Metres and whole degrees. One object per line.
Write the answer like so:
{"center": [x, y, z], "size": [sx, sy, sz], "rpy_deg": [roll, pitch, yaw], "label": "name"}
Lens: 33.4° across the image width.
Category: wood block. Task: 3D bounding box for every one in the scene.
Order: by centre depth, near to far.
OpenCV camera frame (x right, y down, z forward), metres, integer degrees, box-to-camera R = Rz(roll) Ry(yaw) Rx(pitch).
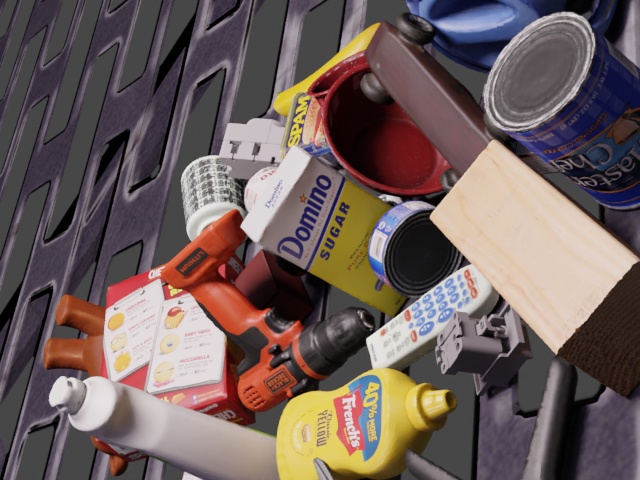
{"center": [0.185, 0.016, 0.836], "size": [0.090, 0.090, 0.206], "rpy_deg": [-52, 34, 12], "label": "wood block"}

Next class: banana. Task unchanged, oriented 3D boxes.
{"center": [0.002, -0.194, 1.282], "size": [0.198, 0.037, 0.069], "rpy_deg": [-25, 48, 41], "label": "banana"}

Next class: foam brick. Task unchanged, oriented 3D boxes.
{"center": [-0.051, 0.059, 1.152], "size": [0.053, 0.051, 0.078], "rpy_deg": [-49, 35, 18], "label": "foam brick"}

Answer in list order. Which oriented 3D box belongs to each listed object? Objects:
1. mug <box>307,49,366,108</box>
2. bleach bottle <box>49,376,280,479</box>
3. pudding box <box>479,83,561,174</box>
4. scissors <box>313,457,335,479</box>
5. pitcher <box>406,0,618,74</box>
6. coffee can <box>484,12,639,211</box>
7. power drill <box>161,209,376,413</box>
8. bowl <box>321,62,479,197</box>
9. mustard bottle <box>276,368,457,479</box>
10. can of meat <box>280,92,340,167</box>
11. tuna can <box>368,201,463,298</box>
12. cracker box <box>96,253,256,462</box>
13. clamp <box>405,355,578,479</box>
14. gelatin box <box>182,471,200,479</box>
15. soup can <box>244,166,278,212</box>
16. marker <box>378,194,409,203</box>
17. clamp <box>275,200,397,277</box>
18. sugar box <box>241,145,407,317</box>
{"center": [0.053, -0.153, 1.132], "size": [0.093, 0.081, 0.117], "rpy_deg": [-5, 34, 52], "label": "mug"}
{"center": [-0.130, 0.182, 0.984], "size": [0.103, 0.250, 0.068], "rpy_deg": [-3, 63, 52], "label": "bleach bottle"}
{"center": [0.189, -0.104, 0.968], "size": [0.114, 0.039, 0.090], "rpy_deg": [-5, 64, 53], "label": "pudding box"}
{"center": [0.053, 0.254, 0.866], "size": [0.096, 0.016, 0.202], "rpy_deg": [-31, 56, 26], "label": "scissors"}
{"center": [0.201, -0.284, 1.010], "size": [0.145, 0.149, 0.242], "rpy_deg": [-14, 47, 59], "label": "pitcher"}
{"center": [0.213, -0.098, 0.838], "size": [0.103, 0.140, 0.103], "rpy_deg": [-32, 43, 36], "label": "coffee can"}
{"center": [-0.056, 0.065, 1.047], "size": [0.185, 0.187, 0.057], "rpy_deg": [-38, 0, 35], "label": "power drill"}
{"center": [0.078, -0.099, 1.045], "size": [0.055, 0.162, 0.162], "rpy_deg": [104, 174, -59], "label": "bowl"}
{"center": [0.043, 0.165, 0.942], "size": [0.192, 0.058, 0.096], "rpy_deg": [-27, 48, 40], "label": "mustard bottle"}
{"center": [0.009, -0.129, 1.209], "size": [0.084, 0.057, 0.102], "rpy_deg": [-14, 55, 45], "label": "can of meat"}
{"center": [0.087, 0.008, 0.976], "size": [0.086, 0.086, 0.034], "rpy_deg": [-59, 33, 2], "label": "tuna can"}
{"center": [-0.158, 0.125, 1.193], "size": [0.164, 0.072, 0.213], "rpy_deg": [-21, 46, 17], "label": "cracker box"}
{"center": [0.141, 0.207, 0.797], "size": [0.165, 0.036, 0.210], "rpy_deg": [-33, 45, 30], "label": "clamp"}
{"center": [-0.115, 0.260, 1.106], "size": [0.073, 0.030, 0.089], "rpy_deg": [-14, 55, 50], "label": "gelatin box"}
{"center": [-0.035, -0.039, 1.189], "size": [0.068, 0.068, 0.102], "rpy_deg": [-60, 33, 1], "label": "soup can"}
{"center": [0.040, -0.025, 1.114], "size": [0.121, 0.020, 0.020], "rpy_deg": [-24, 48, 36], "label": "marker"}
{"center": [-0.007, 0.001, 1.078], "size": [0.172, 0.120, 0.039], "rpy_deg": [-39, 55, 54], "label": "clamp"}
{"center": [0.024, -0.005, 0.987], "size": [0.093, 0.176, 0.048], "rpy_deg": [-57, 34, 6], "label": "sugar box"}
